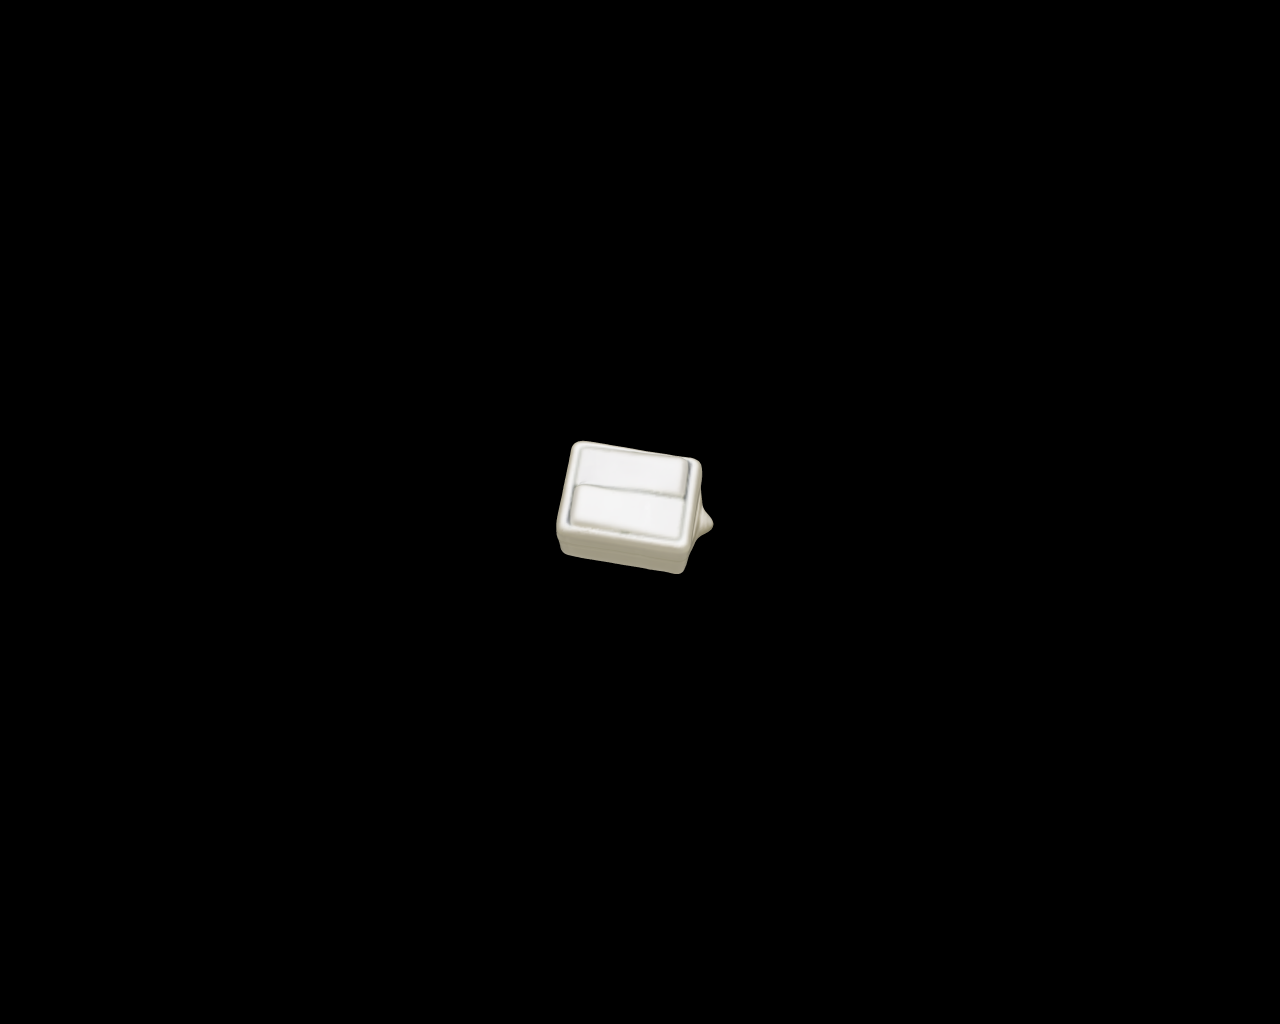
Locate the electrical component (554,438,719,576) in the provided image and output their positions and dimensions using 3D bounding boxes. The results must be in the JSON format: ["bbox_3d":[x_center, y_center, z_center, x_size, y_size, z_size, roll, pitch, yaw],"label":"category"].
[{"bbox_3d":[0.001,-0.003,0.650,0.096,0.062,0.061,10,-19,3],"label":"electrical component"}]
